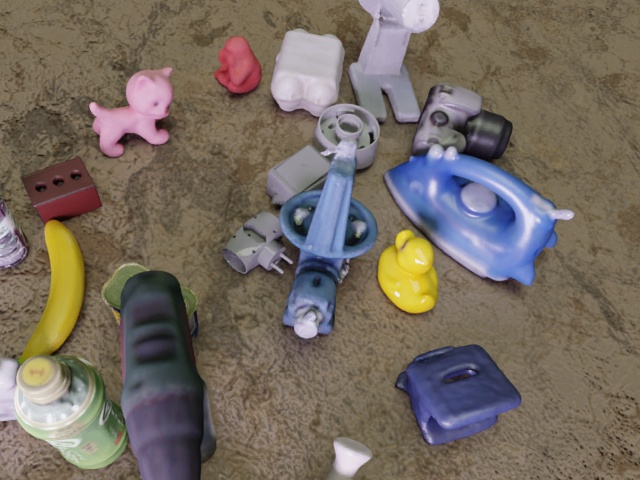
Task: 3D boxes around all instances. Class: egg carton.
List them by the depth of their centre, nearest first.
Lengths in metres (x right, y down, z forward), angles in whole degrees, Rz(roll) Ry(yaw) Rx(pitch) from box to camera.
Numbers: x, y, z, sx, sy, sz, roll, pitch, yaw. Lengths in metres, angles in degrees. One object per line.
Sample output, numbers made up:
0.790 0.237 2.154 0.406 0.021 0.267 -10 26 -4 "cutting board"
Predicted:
-0.018 -0.267 0.904 0.107 0.069 0.150 9 58 -3 "egg carton"

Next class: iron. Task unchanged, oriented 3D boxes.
0.207 -0.059 0.773 0.258 0.141 0.119 34 60 12 "iron"

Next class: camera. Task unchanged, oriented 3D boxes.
0.216 -0.164 0.861 0.137 0.101 0.143 18 58 2 "camera"

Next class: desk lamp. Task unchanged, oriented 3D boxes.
0.115 -0.325 0.875 0.118 0.213 0.203 -5 60 -12 "desk lamp"

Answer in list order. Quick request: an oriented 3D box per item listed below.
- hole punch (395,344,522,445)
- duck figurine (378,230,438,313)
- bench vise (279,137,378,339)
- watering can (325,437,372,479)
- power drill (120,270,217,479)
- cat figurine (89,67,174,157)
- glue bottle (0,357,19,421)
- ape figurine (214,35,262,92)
0.156 0.170 0.658 0.109 0.091 0.101 -13 62 -16 "hole punch"
0.121 0.036 0.735 0.078 0.086 0.104 -13 62 -16 "duck figurine"
0.018 0.002 0.661 0.121 0.220 0.207 -3 60 -10 "bench vise"
0.003 0.269 0.514 0.101 0.194 0.173 0 59 -8 "watering can"
-0.144 0.155 0.550 0.076 0.208 0.229 -11 62 -14 "power drill"
-0.254 -0.188 0.791 0.128 0.118 0.067 -23 65 -20 "cat figurine"
-0.318 0.136 0.555 0.078 0.173 0.037 -2 60 -10 "glue bottle"
-0.126 -0.274 0.878 0.076 0.092 0.078 3 59 -7 "ape figurine"
